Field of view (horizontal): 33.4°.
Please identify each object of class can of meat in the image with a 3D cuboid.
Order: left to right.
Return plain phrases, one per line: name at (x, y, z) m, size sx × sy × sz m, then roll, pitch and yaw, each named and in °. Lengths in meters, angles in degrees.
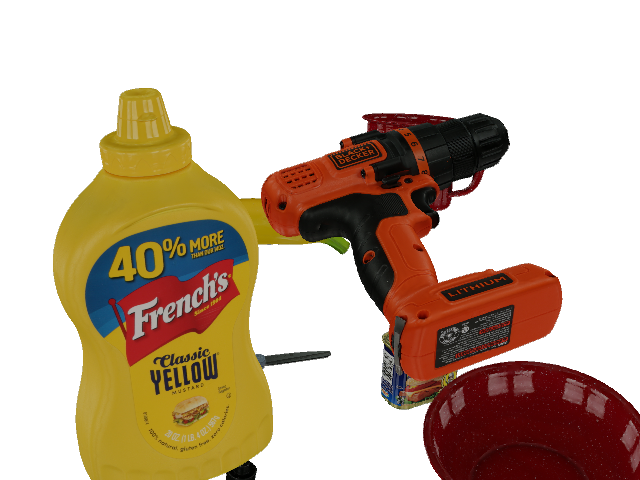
can of meat at (0.125, 0.155, 1.329) m, size 0.101 × 0.084 × 0.058 m, roll -12°, pitch 29°, yaw -28°

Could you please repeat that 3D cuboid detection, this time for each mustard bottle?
mustard bottle at (-0.075, 0.023, 0.506) m, size 0.096 × 0.192 × 0.058 m, roll -12°, pitch 24°, yaw -22°

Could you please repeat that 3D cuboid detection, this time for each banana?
banana at (-0.078, 0.001, 0.851) m, size 0.198 × 0.069 × 0.037 m, roll -9°, pitch 32°, yaw 30°

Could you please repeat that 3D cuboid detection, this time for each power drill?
power drill at (0.075, -0.006, 0.692) m, size 0.184 × 0.057 × 0.188 m, roll -20°, pitch 44°, yaw -14°

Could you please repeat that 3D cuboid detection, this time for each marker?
marker at (-0.055, 0.186, 0.681) m, size 0.020 × 0.121 × 0.020 m, roll 6°, pitch 31°, yaw -4°

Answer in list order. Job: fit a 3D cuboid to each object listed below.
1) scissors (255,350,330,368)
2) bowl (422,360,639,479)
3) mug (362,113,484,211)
scissors at (-0.076, 0.146, 1.191) m, size 0.201 × 0.016 × 0.096 m, roll 3°, pitch 25°, yaw -14°
bowl at (0.153, 0.159, 0.766) m, size 0.162 × 0.055 × 0.162 m, roll -1°, pitch 36°, yaw 0°
mug at (0.094, -0.071, 0.982) m, size 0.117 × 0.081 × 0.093 m, roll 7°, pitch 13°, yaw 20°
